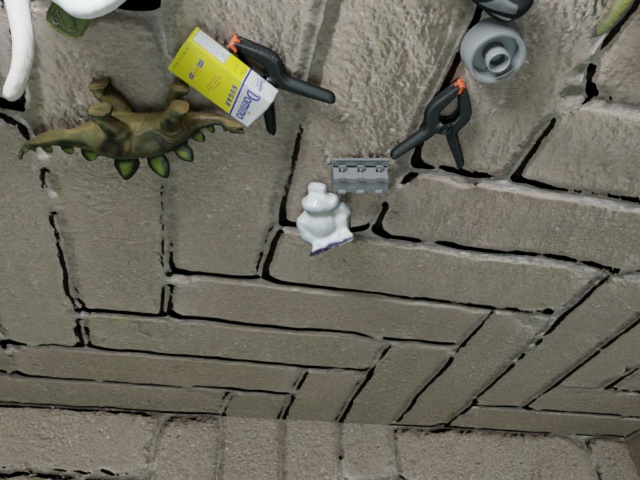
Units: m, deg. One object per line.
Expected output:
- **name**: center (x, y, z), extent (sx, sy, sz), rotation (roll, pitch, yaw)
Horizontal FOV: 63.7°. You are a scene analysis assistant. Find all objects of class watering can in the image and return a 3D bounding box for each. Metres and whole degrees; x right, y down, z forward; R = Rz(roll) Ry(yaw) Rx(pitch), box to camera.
- **watering can**: center (-0.370, -0.370, 0.677), extent (0.223, 0.351, 0.103), rotation (36, 166, -10)

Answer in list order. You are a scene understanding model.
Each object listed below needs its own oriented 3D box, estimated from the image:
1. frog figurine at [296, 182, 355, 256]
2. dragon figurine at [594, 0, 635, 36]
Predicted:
- **frog figurine**: center (0.004, -0.061, 1.204), extent (0.136, 0.124, 0.158), rotation (-16, 102, 28)
- **dragon figurine**: center (0.445, -0.505, 0.711), extent (0.242, 0.125, 0.401), rotation (26, 132, -5)
